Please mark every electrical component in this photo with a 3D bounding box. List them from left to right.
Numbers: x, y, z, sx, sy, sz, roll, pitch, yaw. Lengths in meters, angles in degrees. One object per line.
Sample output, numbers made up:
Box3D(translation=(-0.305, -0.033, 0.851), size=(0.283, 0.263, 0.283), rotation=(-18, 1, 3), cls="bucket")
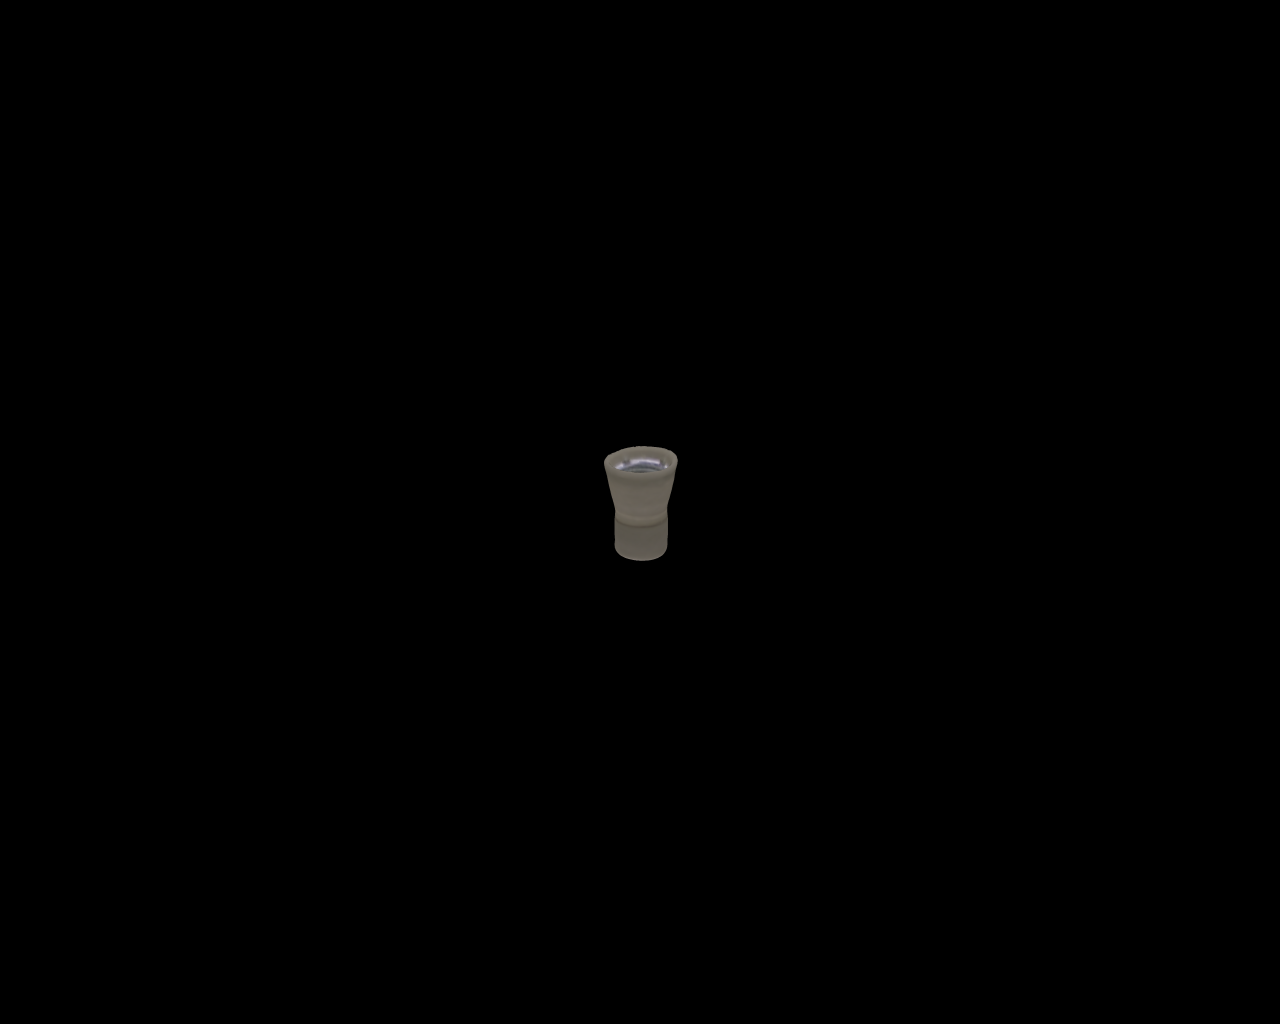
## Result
Box3D(translation=(0.001, -0.003, 0.650), size=(0.044, 0.065, 0.044), rotation=(0, 25, 0), cls="electrical component")
